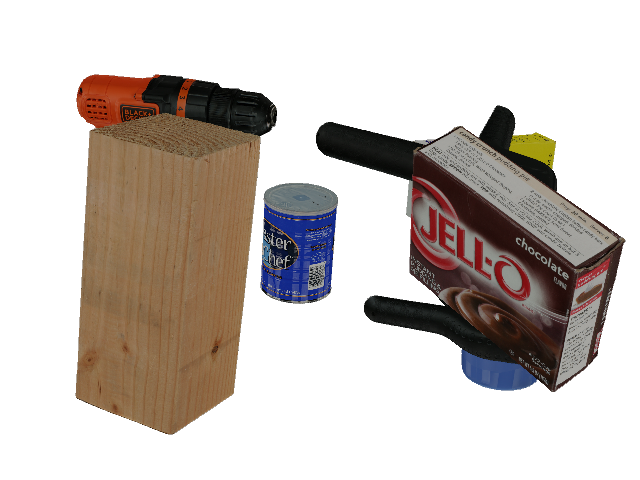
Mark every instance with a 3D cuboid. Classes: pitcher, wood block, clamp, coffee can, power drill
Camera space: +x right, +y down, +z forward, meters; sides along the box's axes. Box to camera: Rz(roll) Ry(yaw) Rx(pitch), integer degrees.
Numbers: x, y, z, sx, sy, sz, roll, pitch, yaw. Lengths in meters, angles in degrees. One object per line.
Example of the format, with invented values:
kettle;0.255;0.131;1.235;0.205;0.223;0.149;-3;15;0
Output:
pitcher;0.242;0.076;1.431;0.149;0.243;0.145;4;21;9
wood block;-0.112;0.021;0.777;0.090;0.206;0.090;16;21;24
clamp;0.093;-0.050;0.755;0.164;0.036;0.210;-6;26;-11
clamp;0.140;0.070;1.008;0.172;0.039;0.120;21;34;25
coffee can;-0.031;0.003;1.493;0.103;0.140;0.103;3;25;-2
power drill;-0.127;-0.061;0.984;0.184;0.188;0.057;8;31;15

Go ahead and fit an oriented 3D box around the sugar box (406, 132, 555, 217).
sugar box;0.189;-0.073;1.252;0.175;0.093;0.048;-8;22;-27

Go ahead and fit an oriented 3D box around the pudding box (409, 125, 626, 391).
pudding box;0.094;0.008;0.540;0.039;0.090;0.114;-33;52;-25
